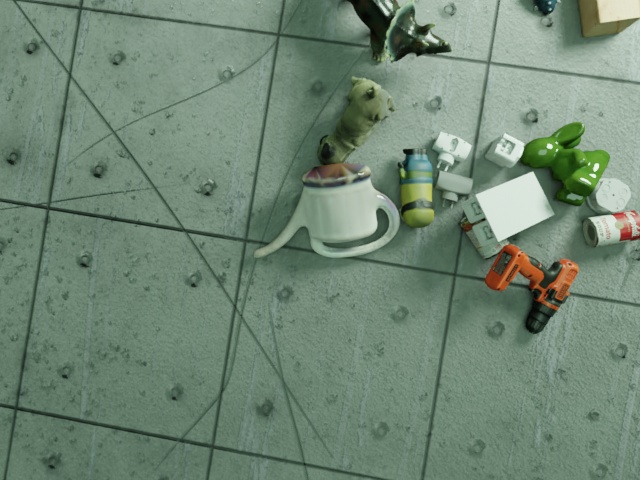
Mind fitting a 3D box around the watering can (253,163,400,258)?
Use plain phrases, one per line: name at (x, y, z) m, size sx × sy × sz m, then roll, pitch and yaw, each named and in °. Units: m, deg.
watering can at (0.004, -0.058, 1.159) m, size 0.347 × 0.106 × 0.221 m, roll -6°, pitch 111°, yaw 5°
